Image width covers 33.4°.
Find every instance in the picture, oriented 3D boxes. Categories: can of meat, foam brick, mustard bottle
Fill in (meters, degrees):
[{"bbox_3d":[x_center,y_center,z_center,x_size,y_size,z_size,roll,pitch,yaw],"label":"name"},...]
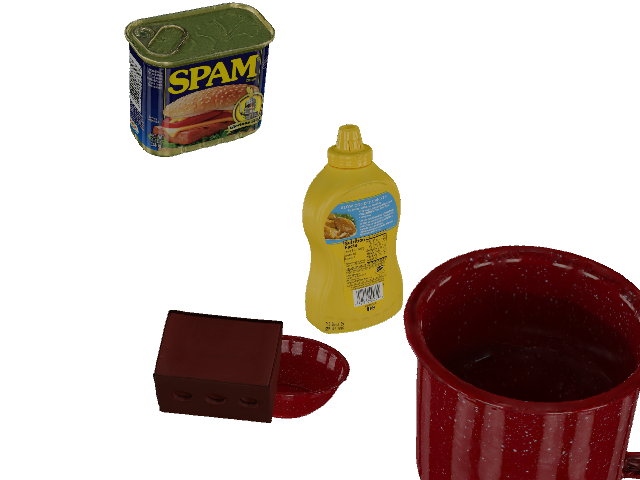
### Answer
[{"bbox_3d":[-0.087,-0.114,0.765,0.101,0.084,0.057,-17,48,-26],"label":"can of meat"},{"bbox_3d":[-0.066,0.084,0.710,0.078,0.051,0.053,5,-38,2],"label":"foam brick"},{"bbox_3d":[0.030,-0.013,0.991,0.096,0.192,0.058,-14,26,-26],"label":"mustard bottle"}]

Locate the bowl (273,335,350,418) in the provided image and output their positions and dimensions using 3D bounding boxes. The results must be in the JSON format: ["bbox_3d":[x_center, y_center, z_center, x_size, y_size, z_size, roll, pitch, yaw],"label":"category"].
[{"bbox_3d":[-0.045,0.177,1.342,0.162,0.055,0.162,3,21,-2],"label":"bowl"}]

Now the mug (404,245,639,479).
[{"bbox_3d":[0.090,0.063,0.408,0.117,0.081,0.093,6,37,12],"label":"mug"}]
